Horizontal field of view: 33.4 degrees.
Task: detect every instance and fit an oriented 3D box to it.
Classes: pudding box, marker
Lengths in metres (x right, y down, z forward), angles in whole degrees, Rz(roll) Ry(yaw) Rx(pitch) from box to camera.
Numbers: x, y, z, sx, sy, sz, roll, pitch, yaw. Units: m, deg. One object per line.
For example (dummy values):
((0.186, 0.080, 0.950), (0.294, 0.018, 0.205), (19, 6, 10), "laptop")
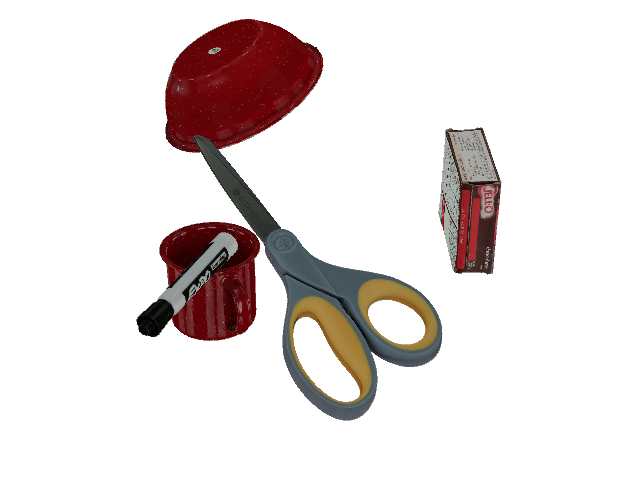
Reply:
((0.131, -0.037, 0.938), (0.039, 0.090, 0.113), (0, 30, -3), "pudding box")
((-0.096, 0.031, 0.773), (0.020, 0.020, 0.121), (0, 30, 28), "marker")

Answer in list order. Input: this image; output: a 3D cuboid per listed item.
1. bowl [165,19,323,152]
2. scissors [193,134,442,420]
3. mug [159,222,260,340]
((-0.082, -0.151, 0.963), (0.162, 0.055, 0.162), (-20, 35, 15), "bowl")
((0.000, 0.007, 0.600), (0.096, 0.202, 0.016), (-12, -33, -15), "scissors")
((-0.095, 0.045, 0.995), (0.093, 0.081, 0.117), (-18, 35, -28), "mug")
